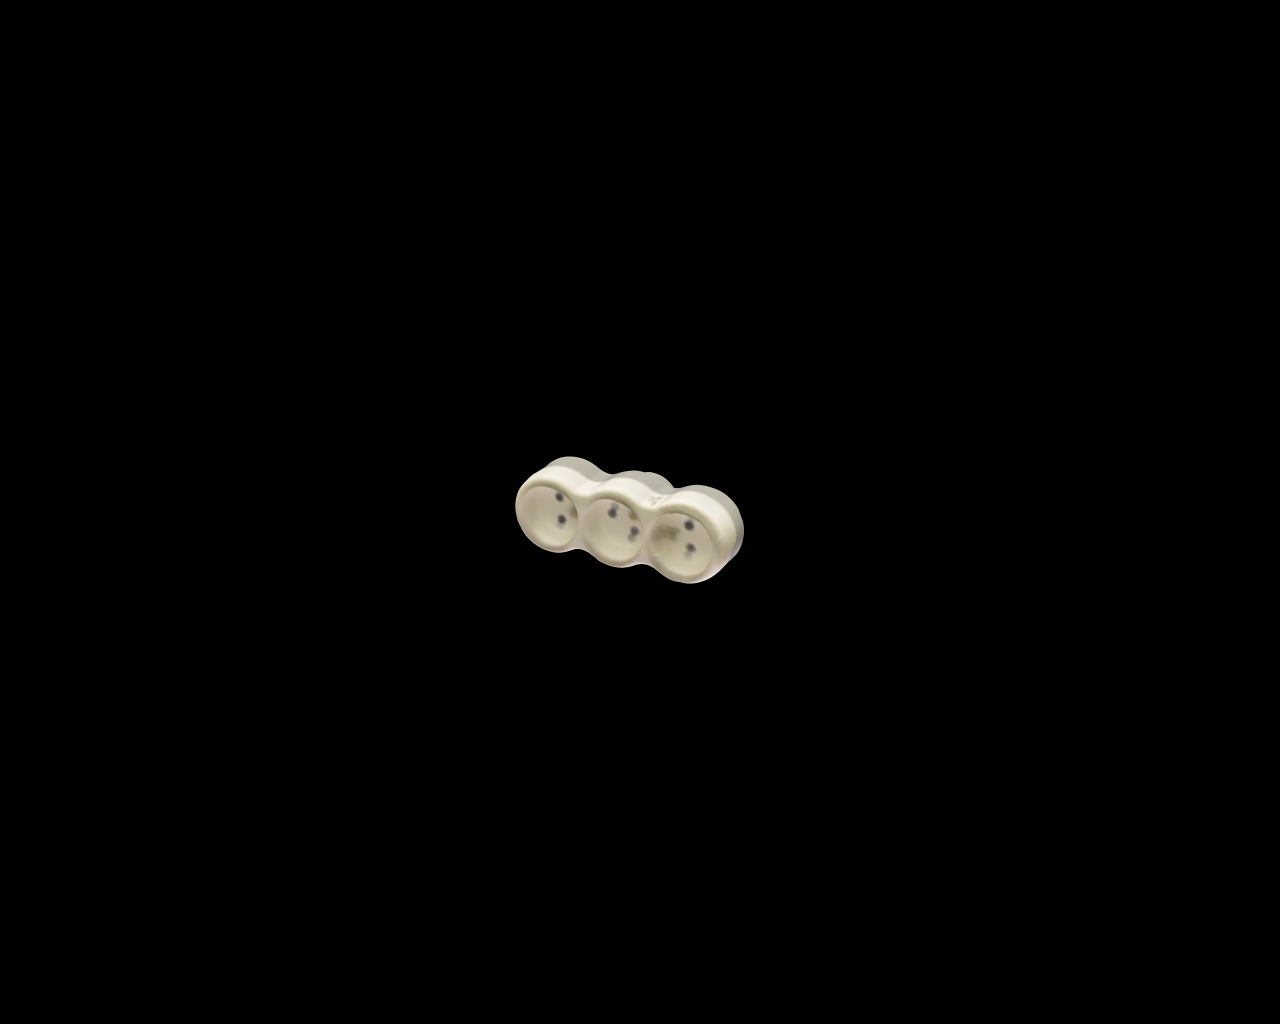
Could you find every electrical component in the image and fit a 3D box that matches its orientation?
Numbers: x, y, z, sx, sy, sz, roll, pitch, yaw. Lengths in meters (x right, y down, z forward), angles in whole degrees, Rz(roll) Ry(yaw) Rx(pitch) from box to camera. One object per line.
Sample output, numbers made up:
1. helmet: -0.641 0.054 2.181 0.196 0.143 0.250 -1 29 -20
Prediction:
1. electrical component: 0.001 -0.003 0.650 0.138 0.052 0.074 12 28 25
